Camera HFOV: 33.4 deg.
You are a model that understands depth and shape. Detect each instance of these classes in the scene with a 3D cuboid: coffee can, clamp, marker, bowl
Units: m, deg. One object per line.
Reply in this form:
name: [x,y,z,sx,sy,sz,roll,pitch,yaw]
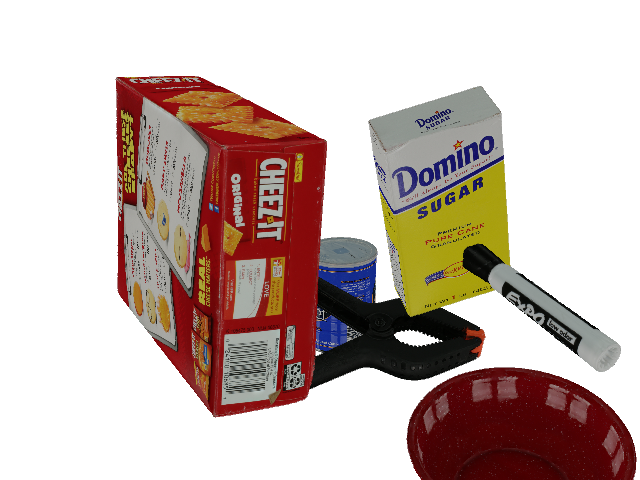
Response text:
coffee can: [0.029,0.078,1.521,0.103,0.140,0.103,0,21,0]
clamp: [0.049,0.097,1.014,0.210,0.036,0.164,9,44,4]
marker: [0.124,0.035,0.622,0.020,0.020,0.121,0,28,-37]
bowl: [0.143,0.164,0.776,0.162,0.055,0.162,-1,35,0]

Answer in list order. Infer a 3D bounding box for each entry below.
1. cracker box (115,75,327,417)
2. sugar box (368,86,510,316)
cracker box: [-0.072,-0.009,0.690,0.072,0.164,0.214,-5,20,-25]
sugar box: [0.096,-0.026,0.830,0.093,0.176,0.048,-18,44,-5]
